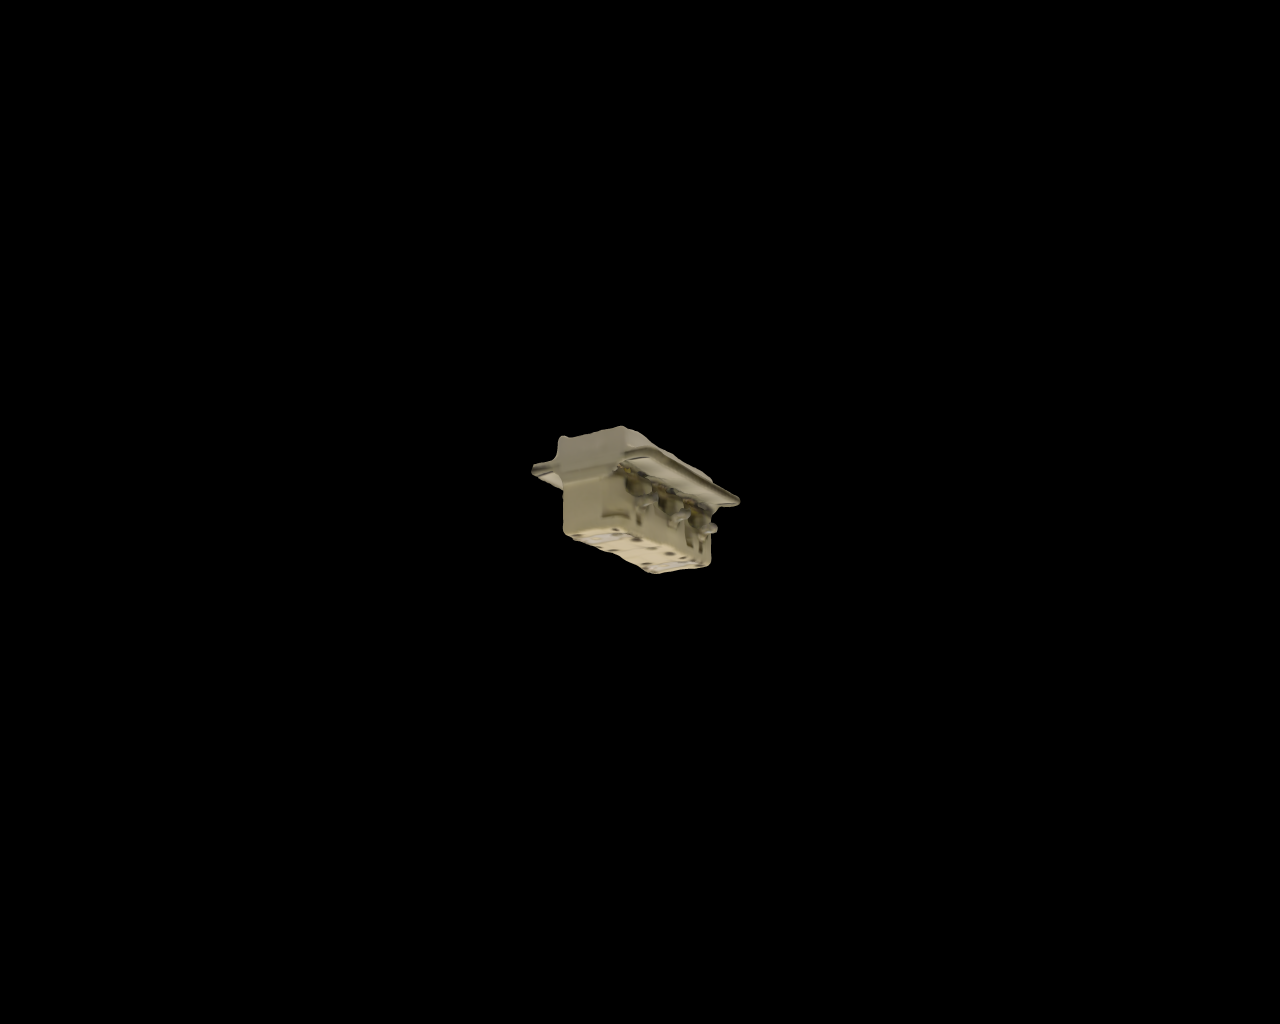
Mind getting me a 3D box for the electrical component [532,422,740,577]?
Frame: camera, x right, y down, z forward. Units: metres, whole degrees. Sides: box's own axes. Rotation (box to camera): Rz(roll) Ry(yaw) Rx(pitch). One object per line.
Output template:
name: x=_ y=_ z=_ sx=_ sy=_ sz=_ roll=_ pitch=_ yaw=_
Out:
electrical component: x=0.001 y=-0.003 z=0.650 sx=0.079 sy=0.063 sz=0.121 roll=-8 pitch=-18 yaw=27
